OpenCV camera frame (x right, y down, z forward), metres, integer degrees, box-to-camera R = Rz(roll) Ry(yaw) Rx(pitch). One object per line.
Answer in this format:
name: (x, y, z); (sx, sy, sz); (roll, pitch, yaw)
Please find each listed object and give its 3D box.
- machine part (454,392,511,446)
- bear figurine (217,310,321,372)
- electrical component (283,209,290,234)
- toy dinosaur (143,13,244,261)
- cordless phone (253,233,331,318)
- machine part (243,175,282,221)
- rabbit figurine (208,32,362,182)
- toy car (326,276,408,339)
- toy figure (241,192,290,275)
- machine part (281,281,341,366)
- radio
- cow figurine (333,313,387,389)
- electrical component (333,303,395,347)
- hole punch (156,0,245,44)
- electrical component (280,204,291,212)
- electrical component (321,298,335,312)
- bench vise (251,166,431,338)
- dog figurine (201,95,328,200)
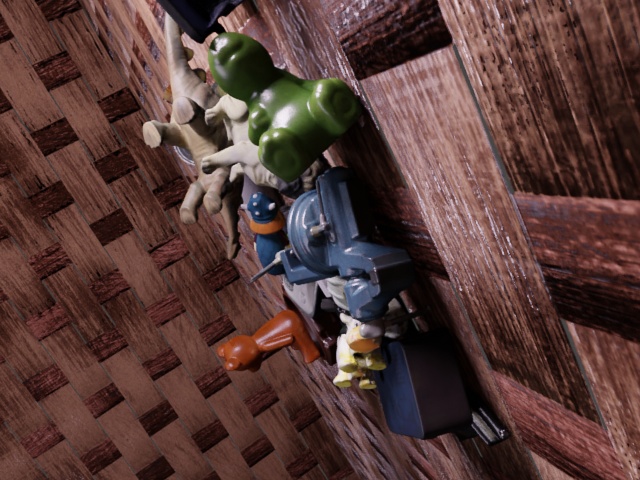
machine part: (0.217, 0.255, 0.755); (0.084, 0.039, 0.138); (44, 160, 19)
bear figurine: (-0.118, 0.246, 1.198); (0.120, 0.196, 0.131); (22, 143, 62)
electrical component: (-0.045, -0.015, 1.004); (0.048, 0.075, 0.119); (54, 169, 20)
toy dinosaur: (-0.199, -0.192, 0.908); (0.198, 0.105, 0.470); (-42, -59, -63)
cordless phone: (-0.056, 0.058, 1.079); (0.184, 0.089, 0.147); (51, 173, -36)
machine part: (-0.141, -0.121, 1.093); (0.079, 0.079, 0.242); (39, 157, 52)
rabbit figurine: (-0.048, -0.167, 0.614); (0.170, 0.121, 0.159); (46, -171, -9)
toy car: (0.065, 0.091, 0.859); (0.202, 0.056, 0.073); (27, 147, 53)
toy figure: (-0.083, -0.014, 0.867); (0.058, 0.064, 0.154); (-108, 6, -56)
machine part: (-0.004, 0.178, 1.244); (0.201, 0.087, 0.201); (50, 165, 27)
radio: (0.138, 0.211, 0.778); (0.229, 0.073, 0.131); (103, 154, -72)
cow figurine: (0.059, 0.146, 0.780); (0.167, 0.068, 0.098); (98, 174, -54)
electrical component: (0.083, 0.156, 0.960); (0.115, 0.058, 0.134); (41, 158, 45)
hole punch: (-0.129, -0.286, 0.571); (0.142, 0.092, 0.116); (42, -162, -24)
electrical component: (-0.061, -0.026, 1.087); (0.102, 0.045, 0.078); (36, 156, 56)
electrical component: (0.033, 0.124, 1.032); (0.094, 0.063, 0.021); (43, -135, -69)
bench vise: (0.016, 0.026, 0.725); (0.241, 0.129, 0.223); (-19, 95, 52)
dog figurine: (-0.062, -0.148, 0.796); (0.191, 0.121, 0.172); (9, 98, 28)
